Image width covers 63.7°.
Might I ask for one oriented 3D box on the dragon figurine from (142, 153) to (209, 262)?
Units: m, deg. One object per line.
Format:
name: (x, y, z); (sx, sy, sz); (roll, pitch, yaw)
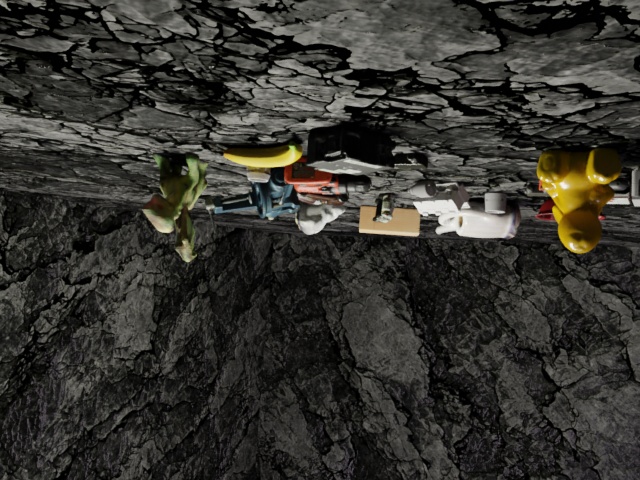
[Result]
dragon figurine: (-0.318, -0.070, 1.209); (0.122, 0.244, 0.408); (-1, 174, 4)

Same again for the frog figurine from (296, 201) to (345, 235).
frog figurine: (0.005, -0.084, 1.668); (0.159, 0.120, 0.140); (-5, -152, 6)

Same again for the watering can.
watering can: (0.464, -0.055, 1.538); (0.224, 0.105, 0.345); (4, 172, 5)
